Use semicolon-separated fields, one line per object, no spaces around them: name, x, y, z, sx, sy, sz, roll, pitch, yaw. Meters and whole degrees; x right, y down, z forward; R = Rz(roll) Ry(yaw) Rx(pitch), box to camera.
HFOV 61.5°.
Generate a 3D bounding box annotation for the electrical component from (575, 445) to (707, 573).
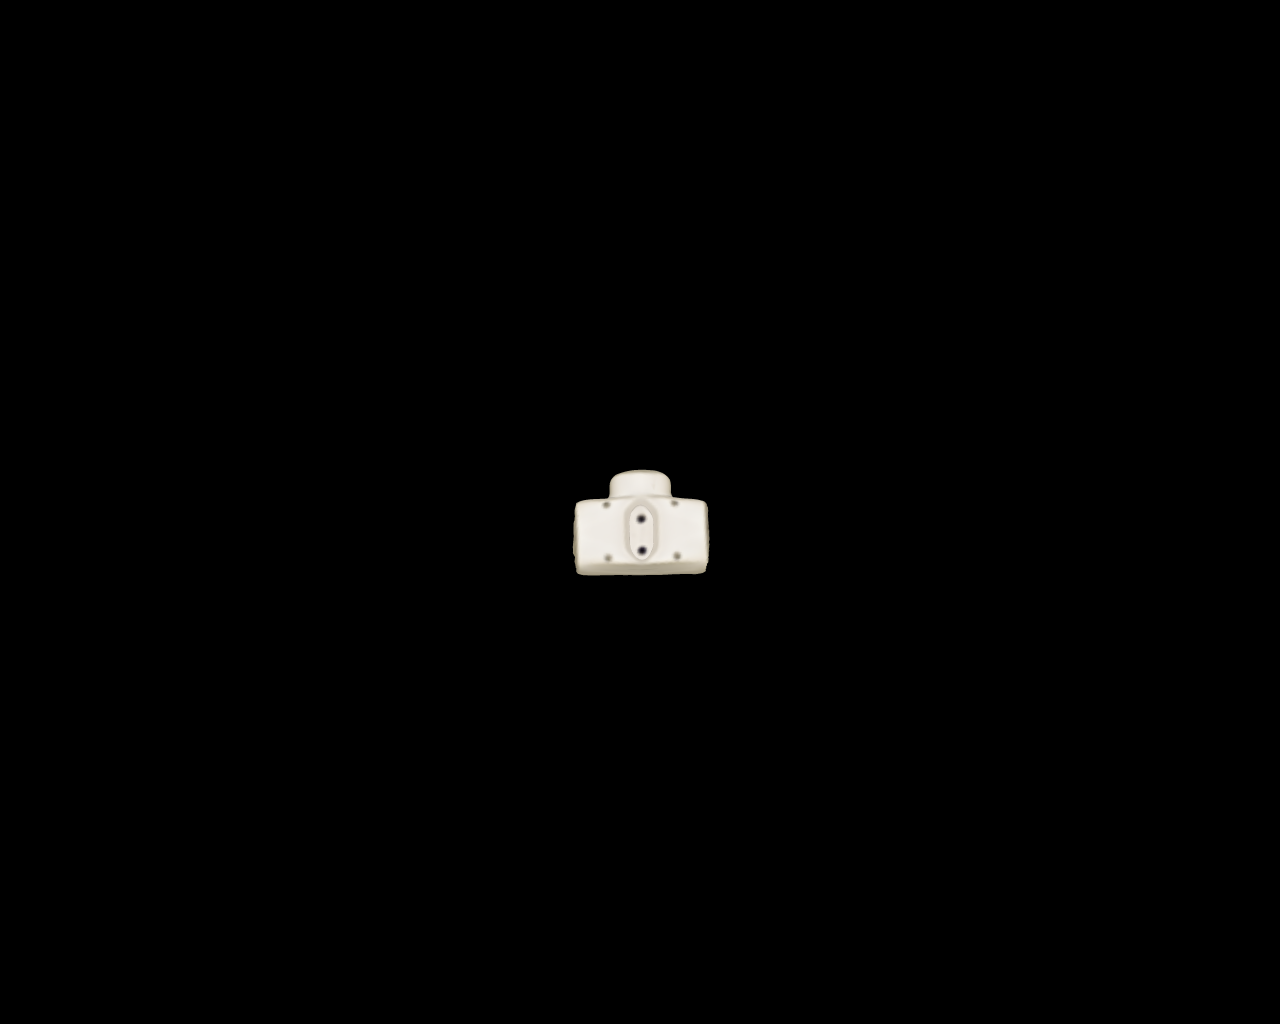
electrical component;0.001;-0.003;0.650;0.077;0.079;0.043;0;-13;0
